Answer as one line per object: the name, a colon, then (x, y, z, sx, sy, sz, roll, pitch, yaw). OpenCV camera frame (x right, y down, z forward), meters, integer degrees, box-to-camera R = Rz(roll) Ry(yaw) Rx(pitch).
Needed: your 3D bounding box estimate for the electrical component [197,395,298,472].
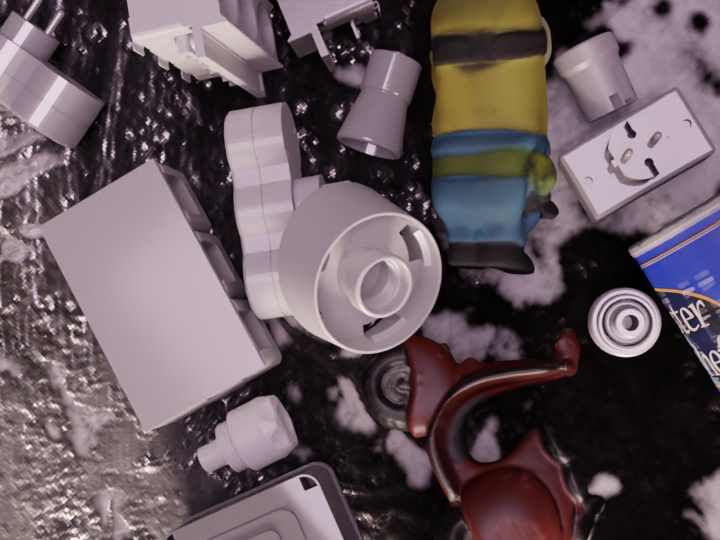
electrical component: (-0.076, 0.111, 0.704, 0.062, 0.043, 0.043, -27, 84, 7)

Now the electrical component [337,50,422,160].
electrical component: (0.015, -0.110, 0.700, 0.044, 0.044, 0.065, 17, 86, 9)

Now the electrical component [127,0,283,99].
electrical component: (-0.098, -0.156, 0.678, 0.063, 0.121, 0.078, -10, 86, 11)

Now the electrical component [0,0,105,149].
electrical component: (-0.230, -0.151, 0.732, 0.138, 0.052, 0.073, 35, 93, 8)

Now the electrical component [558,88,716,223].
electrical component: (0.169, -0.072, 0.657, 0.083, 0.076, 0.047, -30, 84, 6)

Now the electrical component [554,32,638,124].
electrical component: (0.150, -0.121, 0.680, 0.040, 0.040, 0.046, -26, 89, 7)

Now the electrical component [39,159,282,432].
electrical component: (-0.128, 0.017, 0.706, 0.089, 0.062, 0.150, -30, 84, 7)

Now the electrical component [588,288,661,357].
electrical component: (0.163, 0.032, 0.661, 0.043, 0.062, 0.043, 0, 88, 9)

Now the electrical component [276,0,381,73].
electrical component: (-0.023, -0.177, 0.708, 0.064, 0.042, 0.081, -23, 85, 4)

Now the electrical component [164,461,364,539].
electrical component: (-0.059, 0.180, 0.692, 0.113, 0.057, 0.078, -25, 84, 7)

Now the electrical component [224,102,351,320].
electrical component: (-0.040, -0.041, 0.699, 0.074, 0.052, 0.138, -9, 87, 8)

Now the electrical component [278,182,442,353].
electrical component: (0.000, 0.000, 0.670, 0.099, 0.064, 0.099, -10, 111, -28)
